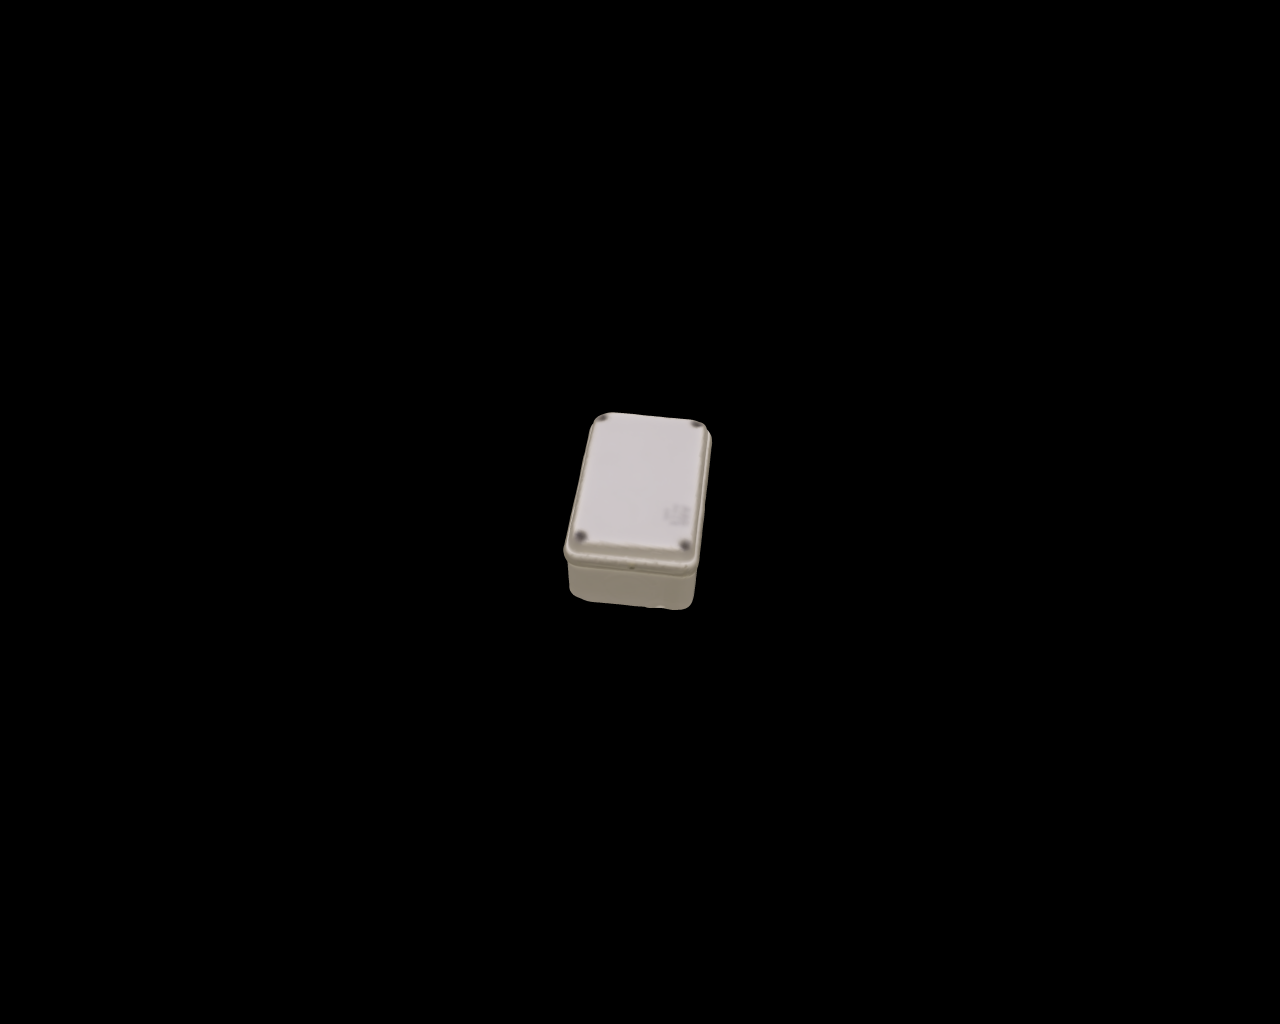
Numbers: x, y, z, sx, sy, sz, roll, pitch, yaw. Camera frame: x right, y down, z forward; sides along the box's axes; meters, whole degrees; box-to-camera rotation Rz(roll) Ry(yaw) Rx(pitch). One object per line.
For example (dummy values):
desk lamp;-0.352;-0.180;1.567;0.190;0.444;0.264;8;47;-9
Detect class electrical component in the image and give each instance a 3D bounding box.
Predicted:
electrical component;0.001;-0.003;0.650;0.078;0.113;0.057;5;-39;5
